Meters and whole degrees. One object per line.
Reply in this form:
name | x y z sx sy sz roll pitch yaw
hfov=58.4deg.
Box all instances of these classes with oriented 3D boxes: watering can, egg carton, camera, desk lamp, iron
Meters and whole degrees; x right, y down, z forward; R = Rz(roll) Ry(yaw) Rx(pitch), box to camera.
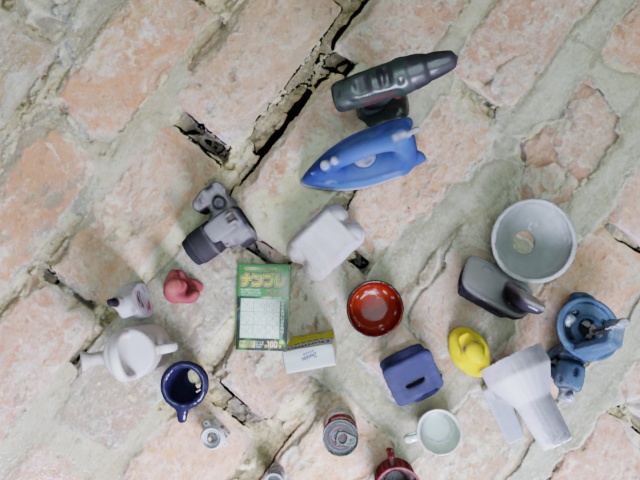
watering can | -0.363 0.218 1.085 0.173 0.194 0.101 -31 86 0
egg carton | 0.011 0.004 1.151 0.150 0.069 0.107 -44 86 -1
camera | -0.216 -0.025 1.143 0.137 0.101 0.143 -36 86 -1
desk lamp | 0.375 0.287 1.051 0.118 0.213 0.203 -25 86 0
iron | 0.079 -0.164 1.124 0.258 0.141 0.119 -20 86 0

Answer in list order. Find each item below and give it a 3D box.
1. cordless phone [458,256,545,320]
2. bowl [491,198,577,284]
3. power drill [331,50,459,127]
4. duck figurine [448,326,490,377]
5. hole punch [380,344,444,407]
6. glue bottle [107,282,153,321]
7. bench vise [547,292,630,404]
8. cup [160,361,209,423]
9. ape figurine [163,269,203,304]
cordless phone | 0.343 0.092 1.079 0.147 0.185 0.094 25 87 3
bowl | 0.414 0.004 1.138 0.167 0.075 0.167 0 86 2
power drill | 0.135 -0.288 1.096 0.229 0.208 0.076 -16 86 1
duck figurine | 0.299 0.222 1.121 0.077 0.086 0.104 -28 86 0
hole punch | 0.183 0.267 1.119 0.108 0.091 0.101 -27 86 0
glue bottle | -0.371 0.119 1.102 0.037 0.173 0.078 -21 86 1
bench vise | 0.500 0.202 1.050 0.121 0.220 0.207 1 86 2
cup | -0.257 0.293 1.127 0.091 0.095 0.118 2 86 2
ape figurine | -0.282 0.095 1.142 0.076 0.092 0.078 -24 86 0
